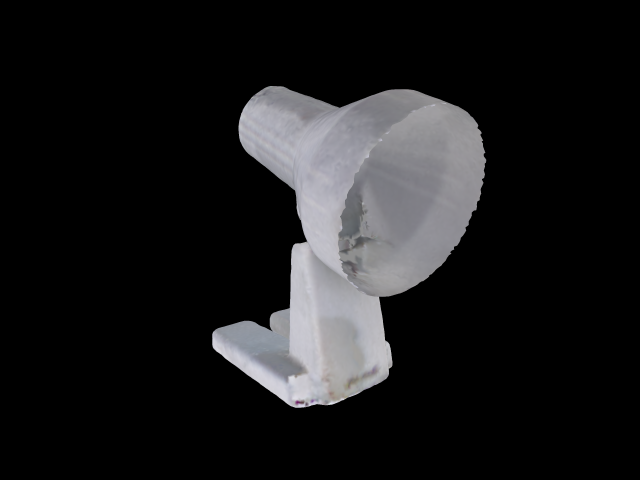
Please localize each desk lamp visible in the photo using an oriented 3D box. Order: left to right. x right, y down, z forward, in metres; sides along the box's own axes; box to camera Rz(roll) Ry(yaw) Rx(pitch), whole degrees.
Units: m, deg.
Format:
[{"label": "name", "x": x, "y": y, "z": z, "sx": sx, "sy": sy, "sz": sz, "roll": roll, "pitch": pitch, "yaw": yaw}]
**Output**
[{"label": "desk lamp", "x": 0.004, "y": 0.001, "z": 0.400, "sx": 0.118, "sy": 0.213, "sz": 0.202, "roll": -11, "pitch": 17, "yaw": -38}]
